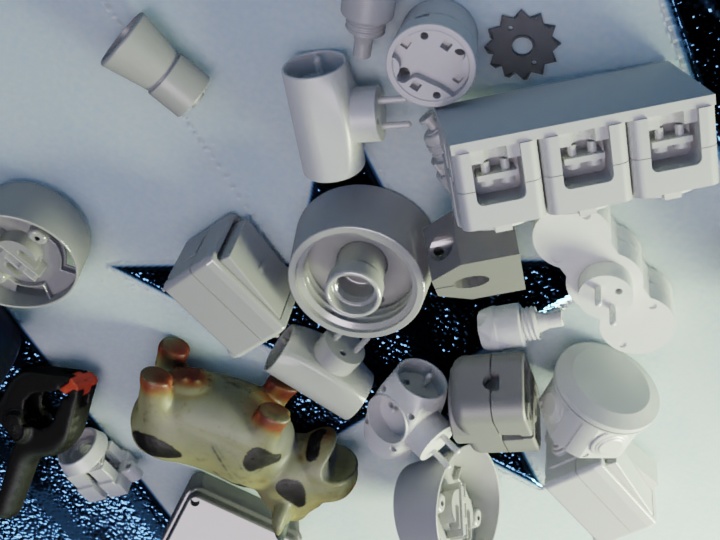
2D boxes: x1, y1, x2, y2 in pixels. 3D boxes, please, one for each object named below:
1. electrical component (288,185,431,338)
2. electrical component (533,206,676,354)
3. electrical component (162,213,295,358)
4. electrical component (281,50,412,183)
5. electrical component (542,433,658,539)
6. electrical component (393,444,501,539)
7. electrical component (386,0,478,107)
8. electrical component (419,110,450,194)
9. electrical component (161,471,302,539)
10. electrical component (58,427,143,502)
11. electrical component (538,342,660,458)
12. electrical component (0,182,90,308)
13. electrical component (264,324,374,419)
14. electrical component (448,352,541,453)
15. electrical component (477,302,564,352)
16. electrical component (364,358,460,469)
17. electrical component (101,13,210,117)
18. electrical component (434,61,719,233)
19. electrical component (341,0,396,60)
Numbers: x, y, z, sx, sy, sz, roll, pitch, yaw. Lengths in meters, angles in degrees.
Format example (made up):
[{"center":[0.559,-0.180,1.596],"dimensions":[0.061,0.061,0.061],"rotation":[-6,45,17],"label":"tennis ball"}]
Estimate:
[{"center":[0.000,0.000,0.773],"dimensions":[0.108,0.060,0.108],"rotation":[6,127,8],"label":"electrical component"},{"center":[0.167,0.008,0.735],"dimensions":[0.052,0.073,0.138],"rotation":[-28,116,28],"label":"electrical component"},{"center":[-0.087,0.014,0.801],"dimensions":[0.061,0.061,0.096],"rotation":[-31,115,30],"label":"electrical component"},{"center":[-0.006,-0.102,0.708],"dimensions":[0.079,0.044,0.077],"rotation":[-2,126,13],"label":"electrical component"},{"center":[0.189,0.159,0.849],"dimensions":[0.061,0.061,0.096],"rotation":[-31,115,30],"label":"electrical component"},{"center":[0.073,0.198,0.884],"dimensions":[0.064,0.099,0.099],"rotation":[-18,120,31],"label":"electrical component"},{"center":[0.047,-0.137,0.670],"dimensions":[0.055,0.047,0.055],"rotation":[6,127,8],"label":"electrical component"},{"center":[0.067,-0.073,0.717],"dimensions":[0.040,0.040,0.078],"rotation":[-29,115,29],"label":"electrical component"},{"center":[-0.116,0.241,0.960],"dimensions":[0.113,0.057,0.078],"rotation":[27,96,-8],"label":"electrical component"},{"center":[-0.237,0.174,0.964],"dimensions":[0.066,0.048,0.055],"rotation":[-17,128,23],"label":"electrical component"},{"center":[0.176,0.097,0.797],"dimensions":[0.080,0.080,0.051],"rotation":[19,133,-2],"label":"electrical component"},{"center":[-0.258,-0.016,0.814],"dimensions":[0.099,0.064,0.099],"rotation":[6,127,8],"label":"electrical component"},{"center":[-0.022,0.070,0.840],"dimensions":[0.077,0.043,0.079],"rotation":[33,125,-13],"label":"electrical component"},{"center":[0.101,0.102,0.813],"dimensions":[0.059,0.053,0.095],"rotation":[-5,153,16],"label":"electrical component"},{"center":[0.119,0.040,0.794],"dimensions":[0.061,0.035,0.035],"rotation":[-11,123,16],"label":"electrical component"},{"center":[0.047,0.123,0.851],"dimensions":[0.079,0.044,0.077],"rotation":[44,132,24],"label":"electrical component"},{"center":[-0.133,-0.133,0.716],"dimensions":[0.065,0.044,0.044],"rotation":[38,125,-22],"label":"electrical component"},{"center":[0.127,-0.072,0.647],"dimensions":[0.150,0.089,0.061],"rotation":[-11,113,2],"label":"electrical component"},{"center":[0.005,-0.160,0.670],"dimensions":[0.035,0.035,0.061],"rotation":[12,130,4],"label":"electrical component"}]
